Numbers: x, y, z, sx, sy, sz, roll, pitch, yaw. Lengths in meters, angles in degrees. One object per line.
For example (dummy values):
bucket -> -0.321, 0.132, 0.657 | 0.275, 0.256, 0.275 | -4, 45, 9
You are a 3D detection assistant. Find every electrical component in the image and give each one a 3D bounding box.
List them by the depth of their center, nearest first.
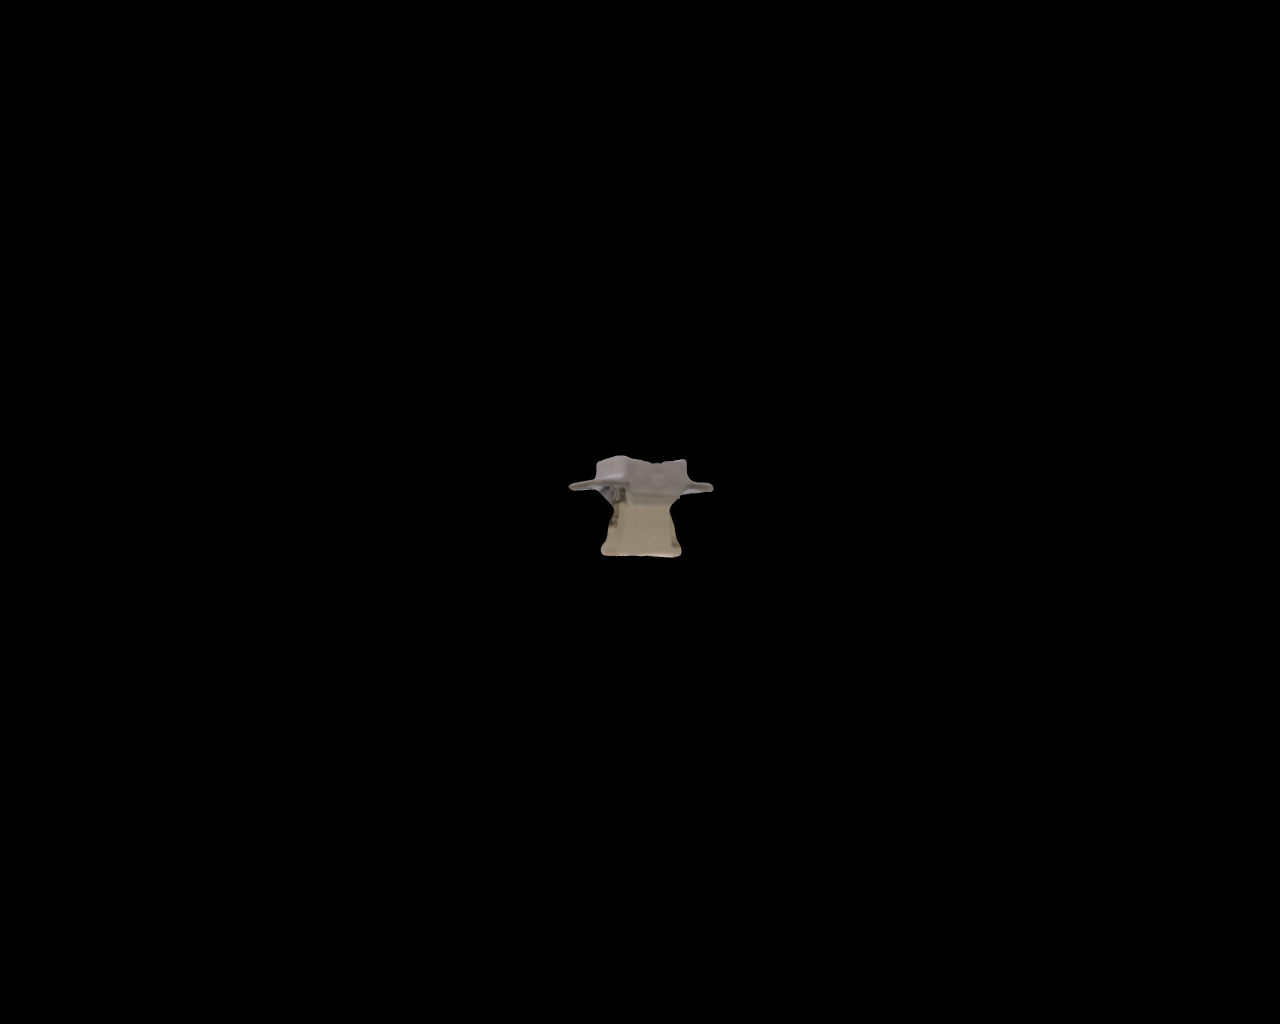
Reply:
electrical component -> 0.001, -0.003, 0.650 | 0.081, 0.063, 0.042 | 2, -4, -27
